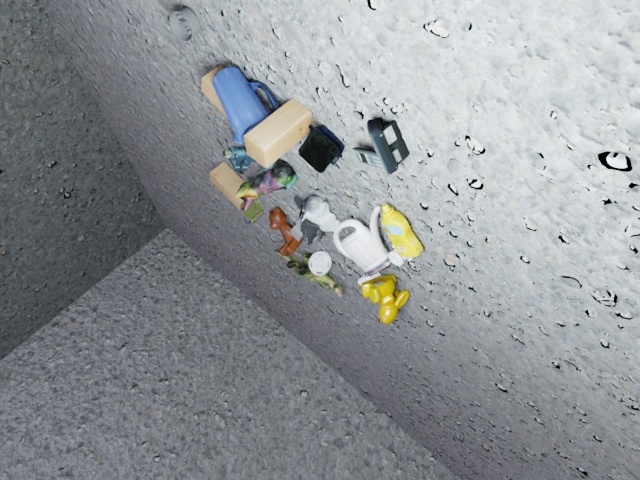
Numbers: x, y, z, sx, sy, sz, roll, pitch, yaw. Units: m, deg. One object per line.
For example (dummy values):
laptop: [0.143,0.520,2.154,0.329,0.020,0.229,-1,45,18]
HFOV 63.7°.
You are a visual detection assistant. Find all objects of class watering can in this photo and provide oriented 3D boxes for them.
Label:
watering can: [0.168,0.011,1.775,0.224,0.106,0.343,48,150,-5]

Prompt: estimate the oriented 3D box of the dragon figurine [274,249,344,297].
dragon figurine: [-0.038,0.165,2.427,0.414,0.123,0.238,25,157,46]

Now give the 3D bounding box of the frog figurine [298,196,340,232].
frog figurine: [0.006,-0.097,1.926,0.159,0.125,0.134,11,147,-8]
